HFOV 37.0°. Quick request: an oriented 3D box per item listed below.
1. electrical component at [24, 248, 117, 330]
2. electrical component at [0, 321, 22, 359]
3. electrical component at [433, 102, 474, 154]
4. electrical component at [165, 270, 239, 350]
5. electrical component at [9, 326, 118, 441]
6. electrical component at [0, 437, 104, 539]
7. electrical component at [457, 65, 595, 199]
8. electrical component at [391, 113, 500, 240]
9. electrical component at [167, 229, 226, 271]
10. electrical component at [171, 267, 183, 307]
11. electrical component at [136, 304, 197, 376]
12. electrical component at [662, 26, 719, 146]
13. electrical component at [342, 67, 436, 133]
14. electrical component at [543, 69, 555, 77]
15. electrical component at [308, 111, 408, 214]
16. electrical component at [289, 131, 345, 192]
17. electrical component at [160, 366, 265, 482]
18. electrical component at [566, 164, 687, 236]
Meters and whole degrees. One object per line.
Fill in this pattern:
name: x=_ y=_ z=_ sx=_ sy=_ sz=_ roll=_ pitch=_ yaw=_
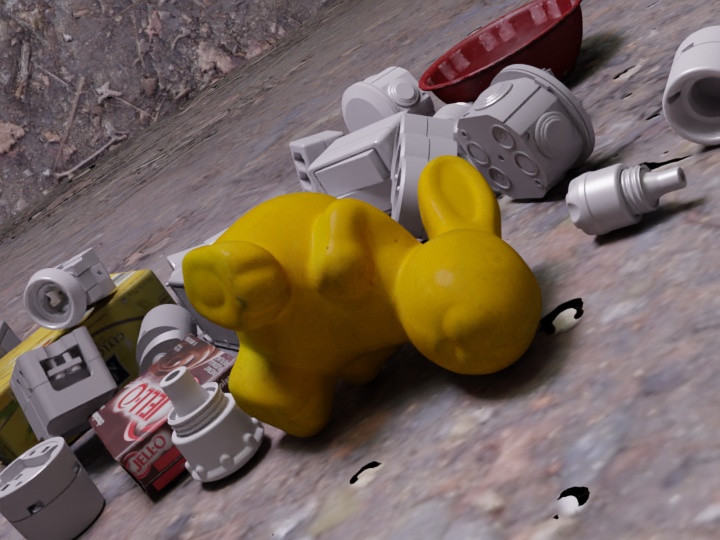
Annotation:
electrical component: x=-0.223 y=0.016 z=0.816 sx=0.066 sy=0.048 sz=0.055 roll=-25 pitch=12 yaw=21
electrical component: x=-0.302 y=0.087 z=0.901 sx=0.061 sy=0.096 sz=0.061 roll=-33 pitch=17 yaw=-2
electrical component: x=0.080 y=-0.116 z=0.875 sx=0.043 sy=0.043 sz=0.062 roll=-17 pitch=23 yaw=42
electrical component: x=-0.086 y=0.016 z=0.775 sx=0.061 sy=0.061 sz=0.096 roll=-40 pitch=19 yaw=-22
electrical component: x=-0.204 y=0.084 z=0.742 sx=0.050 sy=0.055 sz=0.089 roll=-26 pitch=-7 yaw=-27
electrical component: x=-0.189 y=0.137 z=0.653 sx=0.055 sy=0.047 sz=0.055 roll=-30 pitch=18 yaw=10
electrical component: x=0.107 y=-0.088 z=0.695 sx=0.051 sy=0.080 sz=0.080 roll=-45 pitch=20 yaw=-19
electrical component: x=0.062 y=-0.064 z=0.754 sx=0.074 sy=0.052 sz=0.138 roll=8 pitch=28 yaw=-3
electrical component: x=-0.135 y=-0.009 z=0.967 sx=0.065 sy=0.044 sz=0.044 roll=-31 pitch=17 yaw=-11
electrical component: x=-0.110 y=-0.004 z=0.905 sx=0.077 sy=0.043 sz=0.079 roll=-26 pitch=18 yaw=20
electrical component: x=-0.143 y=0.058 z=0.792 sx=0.043 sy=0.043 sz=0.081 roll=-32 pitch=18 yaw=3
electrical component: x=0.202 y=-0.104 z=0.613 sx=0.055 sy=0.055 sz=0.047 roll=-18 pitch=26 yaw=39
electrical component: x=0.026 y=-0.141 z=0.979 sx=0.051 sy=0.080 sz=0.080 roll=-36 pitch=17 yaw=-28
electrical component: x=0.134 y=-0.118 z=0.782 sx=0.040 sy=0.046 sz=0.040 roll=-30 pitch=18 yaw=10
electrical component: x=0.015 y=-0.079 z=0.856 sx=0.096 sy=0.061 sz=0.061 roll=-17 pitch=23 yaw=40
electrical component: x=-0.012 y=-0.089 z=0.931 sx=0.077 sy=0.065 sz=0.047 roll=-20 pitch=14 yaw=-14
electrical component: x=-0.086 y=0.082 z=0.596 sx=0.048 sy=0.062 sz=0.048 roll=-30 pitch=18 yaw=10
electrical component: x=0.144 y=-0.041 z=0.576 sx=0.061 sy=0.035 sz=0.035 roll=-17 pitch=23 yaw=36
